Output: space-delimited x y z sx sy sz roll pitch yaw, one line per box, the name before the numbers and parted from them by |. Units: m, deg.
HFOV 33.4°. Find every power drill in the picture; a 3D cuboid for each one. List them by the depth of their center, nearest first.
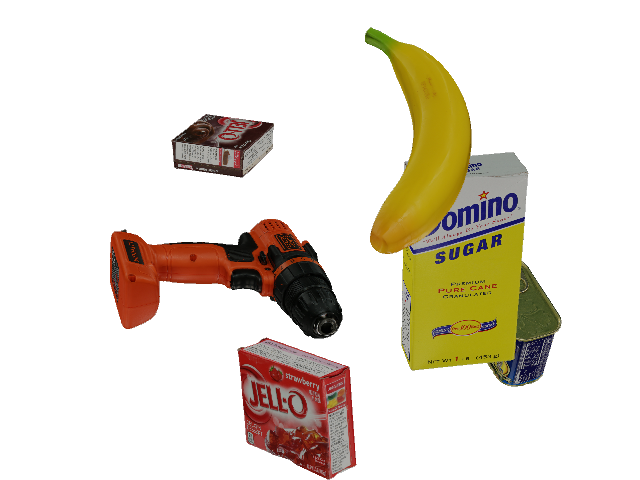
power drill | -0.087 0.037 0.949 0.187 0.057 0.184 -1 24 -20

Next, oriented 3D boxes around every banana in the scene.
banana | 0.064 -0.064 0.686 0.069 0.198 0.037 1 -42 -1

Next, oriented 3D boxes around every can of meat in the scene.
can of meat | 0.189 0.083 1.063 0.057 0.102 0.084 -14 -41 -14

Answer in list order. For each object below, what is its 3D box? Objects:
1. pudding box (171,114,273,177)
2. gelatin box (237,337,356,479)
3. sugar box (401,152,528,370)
pudding box | -0.114 -0.114 1.265 0.090 0.039 0.113 8 27 14
gelatin box | -0.018 0.113 0.729 0.030 0.073 0.089 -18 21 -41
sugar box | 0.115 0.019 0.870 0.093 0.176 0.048 -6 30 -6
